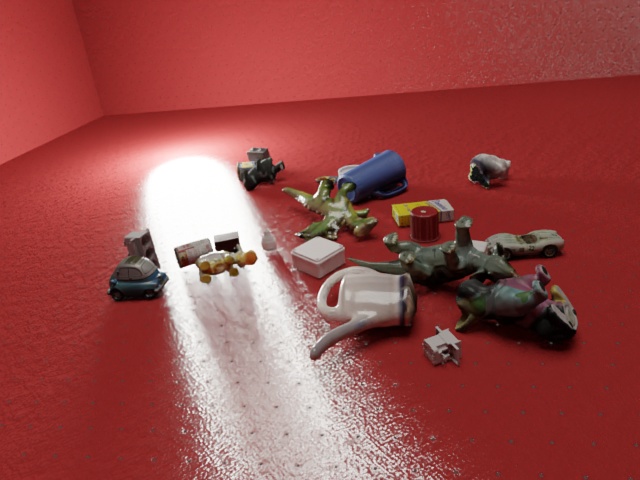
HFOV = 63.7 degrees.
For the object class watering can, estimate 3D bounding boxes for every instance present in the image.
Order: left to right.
[{"bbox_3d":[0.098,0.152,1.123,0.224,0.102,0.354,-1,26,11],"label":"watering can"}]

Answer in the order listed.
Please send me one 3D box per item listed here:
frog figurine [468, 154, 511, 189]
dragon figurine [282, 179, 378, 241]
[{"bbox_3d":[0.619,-0.263,1.834,0.160,0.122,0.137,-27,11,-15],"label":"frog figurine"},{"bbox_3d":[0.005,-0.082,1.634,0.411,0.119,0.248,7,37,28],"label":"dragon figurine"}]
